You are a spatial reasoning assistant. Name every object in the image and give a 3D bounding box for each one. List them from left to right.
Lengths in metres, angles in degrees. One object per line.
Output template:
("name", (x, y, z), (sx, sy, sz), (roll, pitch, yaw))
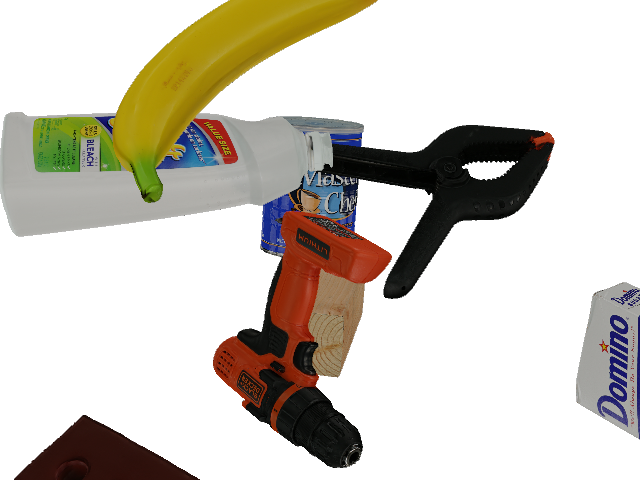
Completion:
("foam brick", (-0.083, 0.121, 0.442), (0.078, 0.051, 0.052), (22, 45, 26))
("bleach bottle", (-0.117, -0.063, 0.836), (0.250, 0.102, 0.068), (-7, -44, -5))
("banana", (-0.045, -0.093, 0.559), (0.070, 0.197, 0.037), (32, -27, 21))
("coffee can", (-0.010, -0.058, 1.143), (0.103, 0.140, 0.103), (4, 12, -1))
("power drill", (-0.007, 0.082, 0.931), (0.185, 0.188, 0.057), (32, 15, 39))
("wood block", (0.003, 0.101, 1.480), (0.091, 0.090, 0.206), (6, 20, 8))
("clamp", (0.102, -0.038, 0.856), (0.209, 0.165, 0.036), (-14, -37, -15))
("sugar box", (0.256, 0.105, 0.719), (0.048, 0.093, 0.176), (-16, 30, -38))
